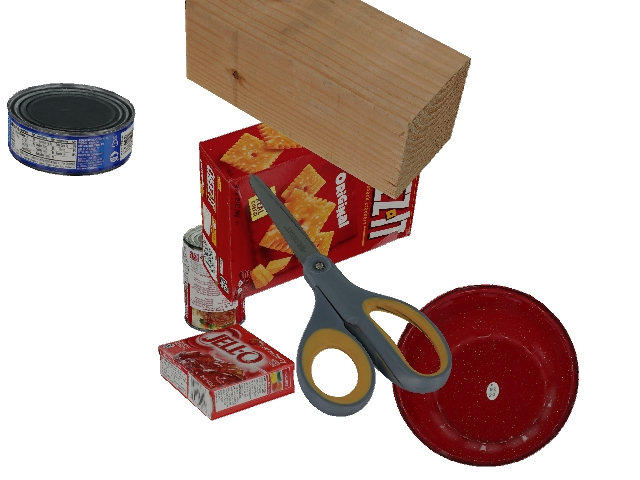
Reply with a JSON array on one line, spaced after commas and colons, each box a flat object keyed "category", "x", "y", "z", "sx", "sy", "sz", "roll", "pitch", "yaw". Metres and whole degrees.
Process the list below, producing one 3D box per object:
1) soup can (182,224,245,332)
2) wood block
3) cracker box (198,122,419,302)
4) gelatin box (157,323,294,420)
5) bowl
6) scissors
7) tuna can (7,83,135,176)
[{"category": "soup can", "x": -0.116, "y": 0.040, "z": 1.169, "sx": 0.068, "sy": 0.102, "sz": 0.068, "roll": 1, "pitch": 25, "yaw": -1}, {"category": "wood block", "x": 0.001, "y": -0.134, "z": 0.838, "sx": 0.206, "sy": 0.090, "sz": 0.091, "roll": 32, "pitch": -34, "yaw": 17}, {"category": "cracker box", "x": -0.007, "y": -0.045, "z": 1.029, "sx": 0.213, "sy": 0.164, "sz": 0.072, "roll": -20, "pitch": 50, "yaw": -22}, {"category": "gelatin box", "x": -0.073, "y": 0.098, "z": 0.819, "sx": 0.073, "sy": 0.030, "sz": 0.089, "roll": -14, "pitch": 24, "yaw": -30}, {"category": "bowl", "x": 0.141, "y": 0.120, "z": 0.902, "sx": 0.162, "sy": 0.162, "sz": 0.055, "roll": 0, "pitch": 5, "yaw": 4}, {"category": "scissors", "x": -0.010, "y": 0.033, "z": 0.643, "sx": 0.096, "sy": 0.016, "sz": 0.202, "roll": -35, "pitch": 56, "yaw": -27}, {"category": "tuna can", "x": -0.172, "y": -0.077, "z": 0.737, "sx": 0.086, "sy": 0.034, "sz": 0.086, "roll": 7, "pitch": 28, "yaw": -4}]
